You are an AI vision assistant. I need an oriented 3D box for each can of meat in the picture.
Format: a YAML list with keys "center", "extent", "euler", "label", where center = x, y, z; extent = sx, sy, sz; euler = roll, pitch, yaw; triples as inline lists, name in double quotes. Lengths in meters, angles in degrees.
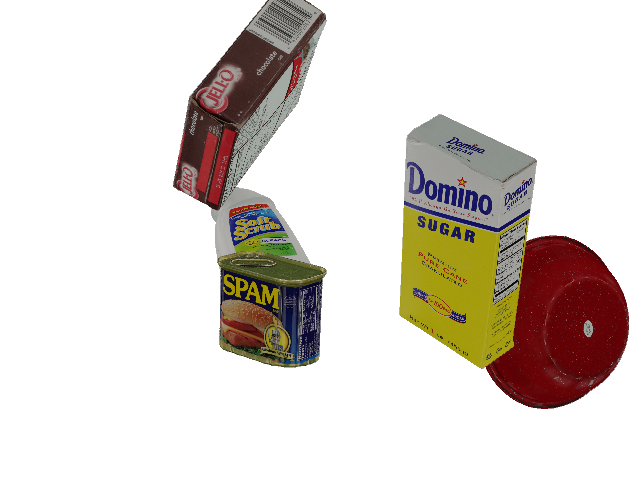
- center: [-0.046, 0.062, 0.962]
  extent: [0.102, 0.084, 0.057]
  euler: [13, 18, 38]
  label: "can of meat"

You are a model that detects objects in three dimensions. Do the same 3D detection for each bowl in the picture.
- center: [0.224, 0.077, 0.965]
  extent: [0.161, 0.162, 0.055]
  euler: [0, 2, -24]
  label: "bowl"

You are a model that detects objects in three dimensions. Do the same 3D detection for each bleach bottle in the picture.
- center: [-0.083, 0.002, 1.234]
  extent: [0.102, 0.068, 0.251]
  euler: [-7, 29, -15]
  label: "bleach bottle"

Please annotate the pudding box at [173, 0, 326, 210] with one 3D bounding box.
- center: [-0.044, -0.086, 0.654]
  extent: [0.039, 0.113, 0.090]
  euler: [32, -33, 4]
  label: "pudding box"

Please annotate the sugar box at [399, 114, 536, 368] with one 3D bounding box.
- center: [0.106, 0.003, 0.804]
  extent: [0.048, 0.176, 0.093]
  euler: [-32, 46, -31]
  label: "sugar box"
